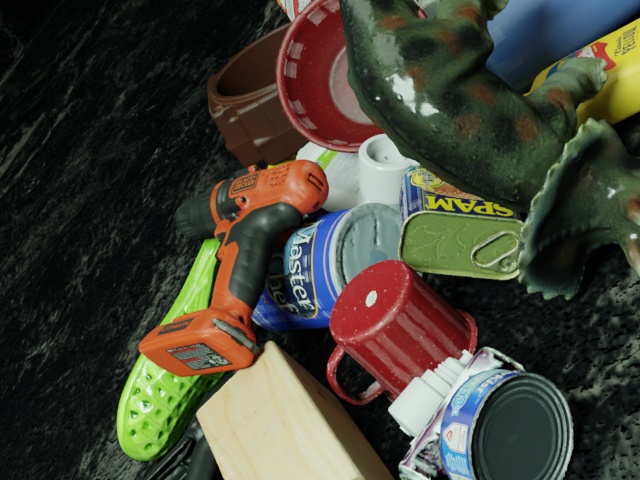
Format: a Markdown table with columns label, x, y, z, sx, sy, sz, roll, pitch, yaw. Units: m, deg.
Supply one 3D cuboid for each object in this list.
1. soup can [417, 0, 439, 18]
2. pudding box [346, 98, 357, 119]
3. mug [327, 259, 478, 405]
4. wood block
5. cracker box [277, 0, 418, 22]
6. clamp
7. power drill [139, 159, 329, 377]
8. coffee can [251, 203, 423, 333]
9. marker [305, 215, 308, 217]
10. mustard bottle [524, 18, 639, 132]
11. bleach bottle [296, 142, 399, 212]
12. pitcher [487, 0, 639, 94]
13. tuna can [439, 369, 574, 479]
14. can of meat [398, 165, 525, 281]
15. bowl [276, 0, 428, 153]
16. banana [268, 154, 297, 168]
| label | x | y | z | sx | sy | sz | roll | pitch | yaw |
| --- | --- | --- | --- | --- | --- | --- | --- | --- | --- |
| soup can | 0.136 | -0.191 | 1.050 | 0.069 | 0.102 | 0.068 | -34 | 30 | 22 |
| pudding box | 0.063 | -0.157 | 1.097 | 0.113 | 0.039 | 0.090 | -19 | -51 | -85 |
| mug | 0.053 | 0.077 | 0.829 | 0.117 | 0.081 | 0.093 | -45 | 27 | 4 |
| wood block | -0.010 | 0.171 | 0.784 | 0.090 | 0.090 | 0.206 | -45 | 27 | 1 |
| cracker box | 0.059 | -0.303 | 1.224 | 0.213 | 0.072 | 0.164 | -8 | 28 | -8 |
| clamp | -0.098 | 0.182 | 0.950 | 0.171 | 0.039 | 0.120 | -55 | 28 | -16 |
| power drill | -0.086 | 0.022 | 0.912 | 0.185 | 0.057 | 0.187 | -16 | 46 | 46 |
| coffee can | 0.006 | 0.027 | 0.942 | 0.141 | 0.102 | 0.102 | -10 | 44 | 49 |
| marker | -0.007 | 0.001 | 1.087 | 0.020 | 0.020 | 0.121 | -43 | 27 | 6 |
| mustard bottle | 0.235 | -0.131 | 0.877 | 0.192 | 0.058 | 0.096 | -26 | 31 | 36 |
| bleach bottle | 0.038 | -0.070 | 1.074 | 0.102 | 0.068 | 0.251 | -47 | 25 | -5 |
| pitcher | 0.233 | -0.242 | 0.948 | 0.243 | 0.149 | 0.145 | -40 | 70 | 12 |
| tuna can | 0.117 | 0.125 | 0.671 | 0.086 | 0.086 | 0.034 | -56 | 26 | -18 |
| can of meat | 0.113 | -0.017 | 0.859 | 0.084 | 0.102 | 0.057 | -87 | 2 | -56 |
| bowl | 0.041 | -0.158 | 1.013 | 0.162 | 0.055 | 0.162 | -2 | 85 | 21 |
| banana | -0.058 | -0.045 | 1.209 | 0.070 | 0.037 | 0.197 | -47 | 18 | 43 |
